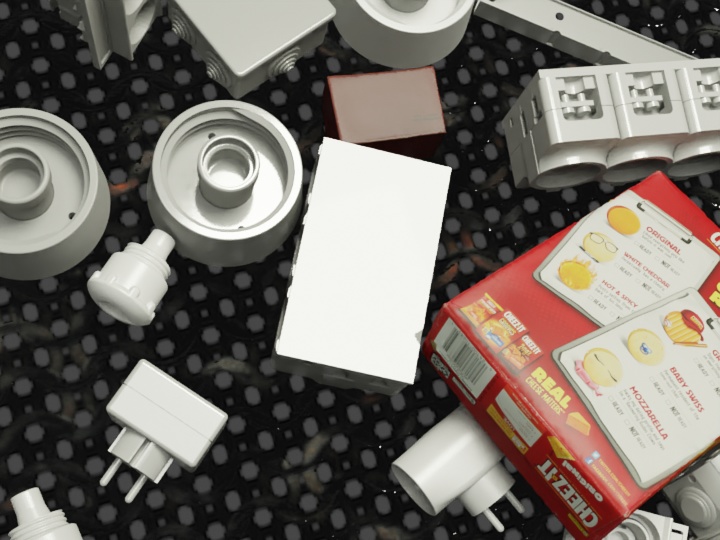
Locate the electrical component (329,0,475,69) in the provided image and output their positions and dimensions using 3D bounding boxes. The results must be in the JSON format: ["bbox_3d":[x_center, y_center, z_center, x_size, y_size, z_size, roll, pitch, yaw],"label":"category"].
[{"bbox_3d":[0.035,-0.209,0.785,0.108,0.060,0.108,3,74,-9],"label":"electrical component"}]

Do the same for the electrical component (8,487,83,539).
[{"bbox_3d":[-0.192,0.164,0.652,0.043,0.043,0.062,-23,78,-15],"label":"electrical component"}]

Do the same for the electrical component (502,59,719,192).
[{"bbox_3d":[0.189,-0.099,0.765,0.150,0.089,0.061,-6,76,-11],"label":"electrical component"}]

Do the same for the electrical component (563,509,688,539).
[{"bbox_3d":[0.157,0.215,0.686,0.079,0.063,0.121,16,73,-5],"label":"electrical component"}]

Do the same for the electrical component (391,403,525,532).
[{"bbox_3d":[0.075,0.134,0.705,0.077,0.044,0.079,-38,84,-17],"label":"electrical component"}]

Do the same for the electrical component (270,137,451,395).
[{"bbox_3d":[0.000,0.000,0.720,0.089,0.061,0.150,13,73,-6],"label":"electrical component"}]

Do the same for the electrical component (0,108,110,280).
[{"bbox_3d":[-0.219,-0.053,0.699,0.108,0.060,0.108,3,74,-9],"label":"electrical component"}]

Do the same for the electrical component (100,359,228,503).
[{"bbox_3d":[-0.132,0.108,0.676,0.066,0.047,0.076,34,72,1],"label":"electrical component"}]

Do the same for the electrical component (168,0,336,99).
[{"bbox_3d":[-0.080,-0.182,0.765,0.100,0.048,0.099,-37,84,-17],"label":"electrical component"}]

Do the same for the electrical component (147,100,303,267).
[{"bbox_3d":[-0.089,-0.062,0.723,0.108,0.060,0.108,2,74,-9],"label":"electrical component"}]

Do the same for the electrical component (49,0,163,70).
[{"bbox_3d":[-0.173,-0.199,0.716,0.063,0.121,0.078,28,72,1],"label":"electrical component"}]

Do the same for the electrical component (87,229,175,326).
[{"bbox_3d":[-0.145,0.002,0.706,0.048,0.048,0.062,31,65,0],"label":"electrical component"}]

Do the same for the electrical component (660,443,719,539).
[{"bbox_3d":[0.244,0.145,0.712,0.080,0.080,0.051,-30,76,-16],"label":"electrical component"}]
